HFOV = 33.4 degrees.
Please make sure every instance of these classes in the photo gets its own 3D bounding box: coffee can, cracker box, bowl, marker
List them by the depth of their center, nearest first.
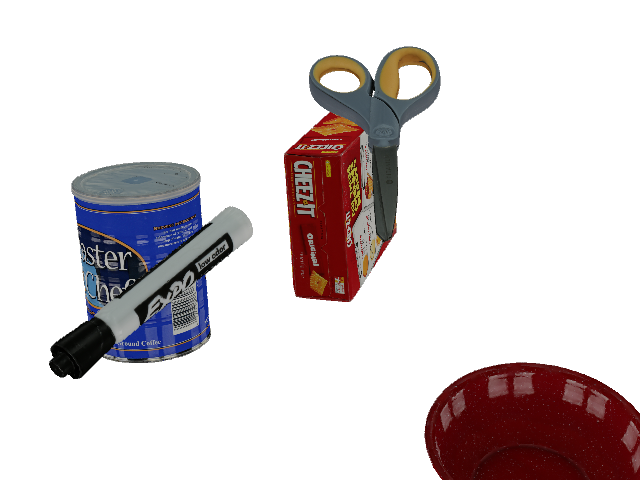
[{"bbox_3d":[-0.076,0.023,0.488,0.020,0.020,0.120,0,32,45],"label":"marker"},{"bbox_3d":[0.155,0.160,0.766,0.162,0.055,0.162,-1,36,0],"label":"bowl"},{"bbox_3d":[-0.145,0.016,0.877,0.103,0.140,0.103,-2,19,1],"label":"coffee can"},{"bbox_3d":[0.026,-0.049,1.186,0.072,0.164,0.213,2,21,18],"label":"cracker box"}]

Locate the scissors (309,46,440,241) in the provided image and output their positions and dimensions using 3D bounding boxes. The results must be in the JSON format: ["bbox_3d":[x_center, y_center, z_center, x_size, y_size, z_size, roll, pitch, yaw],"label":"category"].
[{"bbox_3d":[0.022,-0.069,0.663,0.096,0.016,0.201,9,40,15],"label":"scissors"}]
